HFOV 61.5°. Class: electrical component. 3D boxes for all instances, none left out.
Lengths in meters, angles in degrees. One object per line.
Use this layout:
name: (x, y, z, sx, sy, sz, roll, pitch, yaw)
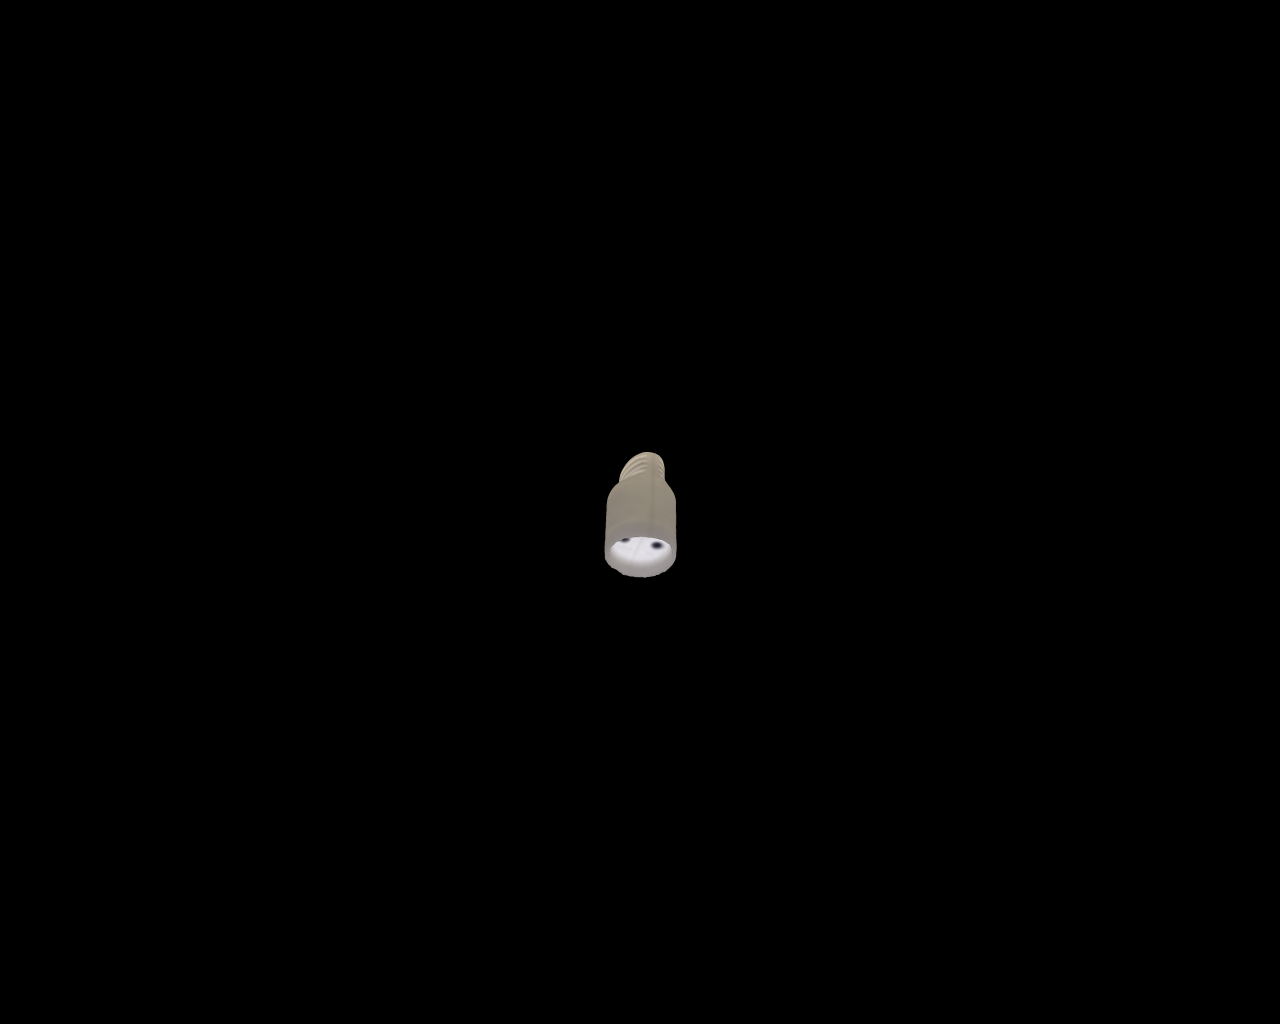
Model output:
electrical component: (0.001, -0.003, 0.650, 0.043, 0.081, 0.043, 0, -42, 0)
